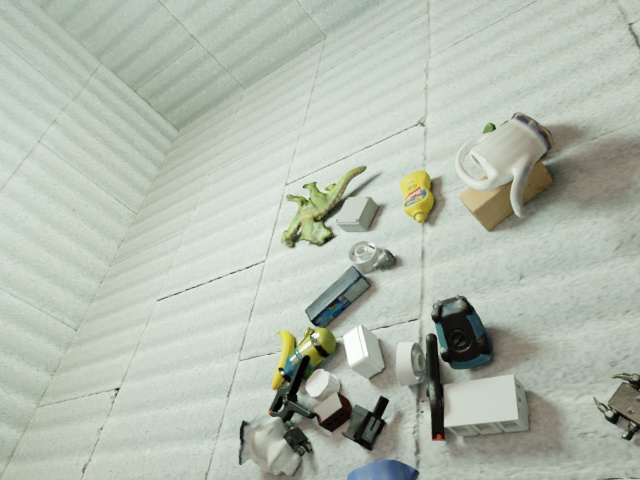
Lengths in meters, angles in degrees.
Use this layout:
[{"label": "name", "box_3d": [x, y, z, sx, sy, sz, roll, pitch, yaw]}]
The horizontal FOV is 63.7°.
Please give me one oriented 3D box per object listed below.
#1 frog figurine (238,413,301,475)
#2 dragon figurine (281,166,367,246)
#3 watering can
[{"label": "frog figurine", "box_3d": [-0.119, 0.518, 1.302, 0.159, 0.121, 0.139, 9, 80, 13]}, {"label": "dragon figurine", "box_3d": [0.006, -0.092, 1.821, 0.406, 0.121, 0.248, -26, 55, 30]}, {"label": "watering can", "box_3d": [0.462, -0.189, 1.236, 0.223, 0.102, 0.354, -39, 32, 8]}]
